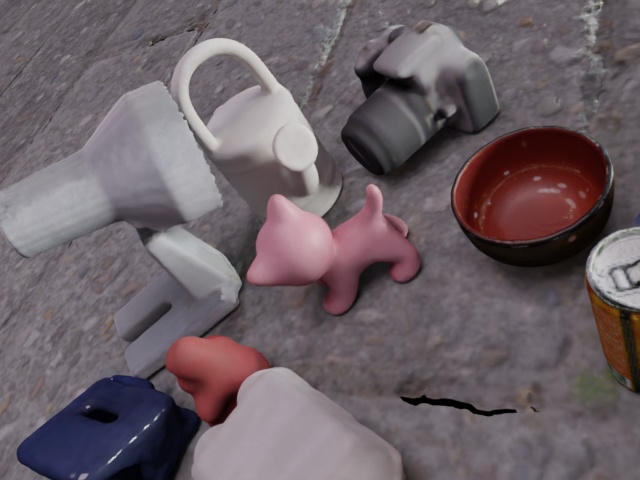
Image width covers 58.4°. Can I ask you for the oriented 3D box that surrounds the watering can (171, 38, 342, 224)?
[{"bbox_3d":[-0.057,-0.102,0.543,0.172,0.195,0.101,8,59,38],"label":"watering can"}]

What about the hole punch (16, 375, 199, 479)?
[{"bbox_3d":[-0.175,0.160,0.474,0.108,0.091,0.101,2,56,35],"label":"hole punch"}]

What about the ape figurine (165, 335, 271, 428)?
[{"bbox_3d":[-0.087,0.106,0.461,0.076,0.092,0.078,-13,48,25],"label":"ape figurine"}]

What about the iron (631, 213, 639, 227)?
[{"bbox_3d":[0.307,-0.075,0.315,0.257,0.142,0.118,-17,47,21],"label":"iron"}]

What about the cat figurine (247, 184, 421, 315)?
[{"bbox_3d":[0.004,0.002,0.470,0.127,0.118,0.067,-31,43,8],"label":"cat figurine"}]

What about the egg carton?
[{"bbox_3d":[-0.018,0.156,0.387,0.149,0.070,0.107,23,69,44],"label":"egg carton"}]

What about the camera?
[{"bbox_3d":[0.074,-0.141,0.558,0.137,0.101,0.142,-43,43,-6],"label":"camera"}]

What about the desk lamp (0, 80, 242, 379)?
[{"bbox_3d":[-0.160,-0.006,0.515,0.203,0.214,0.117,-40,43,-2],"label":"desk lamp"}]
